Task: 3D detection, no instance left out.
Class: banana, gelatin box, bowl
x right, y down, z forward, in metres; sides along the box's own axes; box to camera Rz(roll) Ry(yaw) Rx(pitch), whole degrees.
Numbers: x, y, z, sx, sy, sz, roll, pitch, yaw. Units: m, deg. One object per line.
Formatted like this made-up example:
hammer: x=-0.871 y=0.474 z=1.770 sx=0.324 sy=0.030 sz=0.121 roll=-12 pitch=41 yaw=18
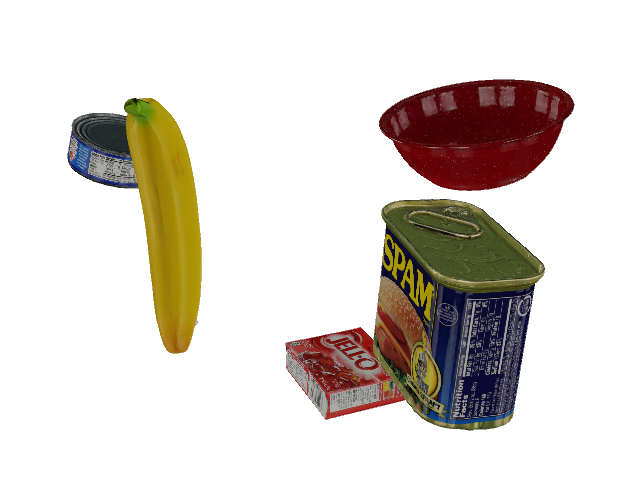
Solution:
banana: x=-0.108 y=-0.018 z=0.727 sx=0.037 sy=0.198 sz=0.069 roll=3 pitch=33 yaw=16
gelatin box: x=0.020 y=0.108 z=0.892 sx=0.073 sy=0.030 sz=0.089 roll=-9 pitch=26 yaw=-21
bowl: x=0.133 y=-0.085 z=0.900 sx=0.162 sy=0.055 sz=0.162 roll=-8 pitch=25 yaw=4

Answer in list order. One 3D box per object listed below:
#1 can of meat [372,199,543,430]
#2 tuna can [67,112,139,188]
can of meat: x=0.065 y=0.036 z=0.544 sx=0.057 sy=0.084 sz=0.102 roll=-3 pitch=24 yaw=-17
tuna can: x=-0.176 y=-0.078 z=0.930 sx=0.086 sy=0.034 sz=0.086 roll=13 pitch=26 yaw=-7
